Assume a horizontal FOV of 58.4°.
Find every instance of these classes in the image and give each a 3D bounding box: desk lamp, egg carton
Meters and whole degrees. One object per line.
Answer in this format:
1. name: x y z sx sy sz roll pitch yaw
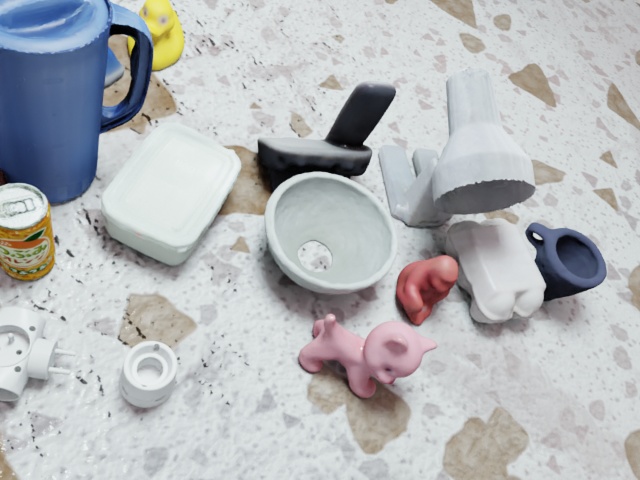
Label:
1. desk lamp: 0.171 -0.102 0.748 0.118 0.213 0.203 2 58 -20
2. egg carton: 0.233 0.040 0.770 0.107 0.069 0.150 -5 60 -24

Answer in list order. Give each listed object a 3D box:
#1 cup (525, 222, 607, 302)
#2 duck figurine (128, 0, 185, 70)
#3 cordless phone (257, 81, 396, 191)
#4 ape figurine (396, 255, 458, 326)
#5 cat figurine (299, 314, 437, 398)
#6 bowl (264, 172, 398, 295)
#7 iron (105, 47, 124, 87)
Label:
1. cup: 0.315 0.036 0.789 0.117 0.095 0.092 41 53 8
2. duck figurine: -0.227 -0.303 0.804 0.077 0.086 0.104 21 53 -7
3. cordless phone: 0.007 -0.141 0.727 0.148 0.185 0.094 -4 60 -23
4. ape figurine: 0.139 0.052 0.711 0.078 0.092 0.076 -5 60 -24
5. cat figurine: 0.055 0.115 0.620 0.128 0.117 0.067 25 53 -4
6. bowl: 0.006 0.003 0.702 0.168 0.074 0.167 10 55 -15
7. iron: -0.361 -0.241 0.676 0.259 0.141 0.118 -15 65 -29
